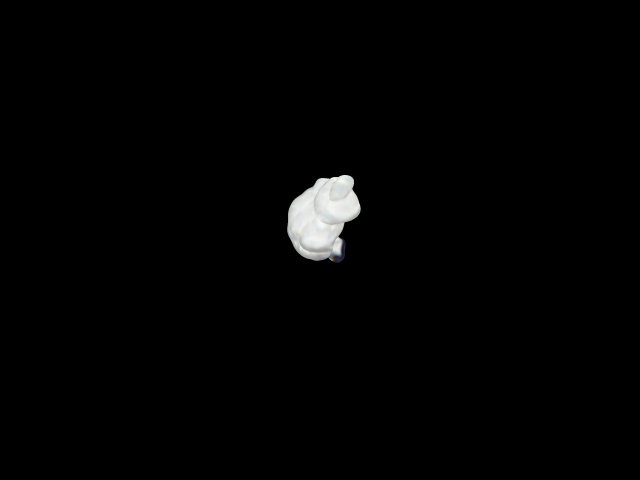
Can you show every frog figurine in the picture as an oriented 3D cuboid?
[{"bbox_3d":[0.003,-0.043,0.850,0.123,0.140,0.157,17,-21,7],"label":"frog figurine"}]
